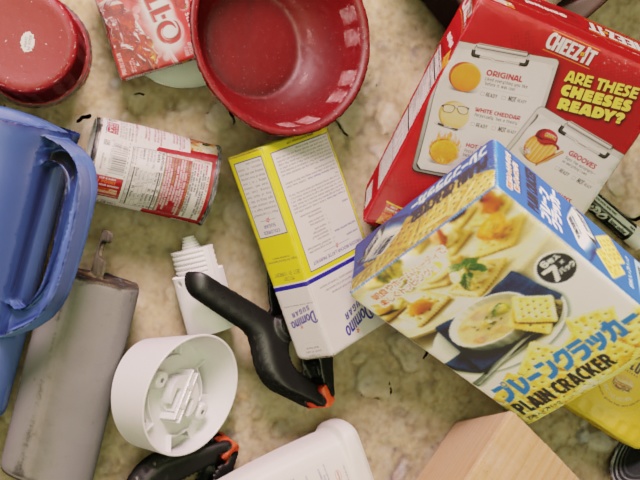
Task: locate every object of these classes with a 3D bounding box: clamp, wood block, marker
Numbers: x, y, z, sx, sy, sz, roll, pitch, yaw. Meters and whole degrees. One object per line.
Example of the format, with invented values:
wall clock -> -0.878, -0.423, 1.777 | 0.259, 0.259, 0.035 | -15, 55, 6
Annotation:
clamp -> -0.143, 0.248, 0.884 | 0.209, 0.036, 0.164 | -39, 123, -21
clamp -> -0.031, 0.061, 0.895 | 0.120, 0.039, 0.171 | -46, 115, -31
wood block -> 0.111, 0.249, 0.872 | 0.090, 0.091, 0.205 | 46, 61, -8
marker -> 0.243, -0.035, 0.949 | 0.121, 0.020, 0.020 | 39, 87, -9

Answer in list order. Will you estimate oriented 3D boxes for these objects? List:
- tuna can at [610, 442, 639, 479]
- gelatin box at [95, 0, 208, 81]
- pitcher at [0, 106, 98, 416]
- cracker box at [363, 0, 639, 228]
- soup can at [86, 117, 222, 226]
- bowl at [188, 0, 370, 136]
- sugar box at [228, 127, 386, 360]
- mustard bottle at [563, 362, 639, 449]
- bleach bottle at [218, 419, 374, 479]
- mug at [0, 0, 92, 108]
tuna can -> 0.299, 0.192, 0.939 | 0.033, 0.086, 0.086 | 42, 87, -11
gelatin box -> -0.138, -0.180, 0.855 | 0.073, 0.030, 0.089 | -18, 98, -7
pitcher -> -0.265, 0.017, 0.818 | 0.144, 0.149, 0.243 | 11, 95, -20
cracker box -> 0.151, -0.083, 0.860 | 0.164, 0.072, 0.214 | 21, 122, -9
soup can -> -0.137, -0.055, 0.859 | 0.102, 0.069, 0.068 | 13, 92, -17
bowl -> -0.041, -0.160, 0.848 | 0.161, 0.055, 0.162 | 1, 89, -32
sugar box -> -0.006, 0.001, 0.879 | 0.093, 0.048, 0.176 | -25, 101, -49
mustard bottle -> 0.290, 0.081, 0.942 | 0.096, 0.058, 0.191 | 32, 87, 7
bleach bottle -> -0.076, 0.235, 0.859 | 0.250, 0.068, 0.102 | -18, 90, -23
mug -> -0.239, -0.148, 0.837 | 0.117, 0.081, 0.093 | -22, 97, -7
